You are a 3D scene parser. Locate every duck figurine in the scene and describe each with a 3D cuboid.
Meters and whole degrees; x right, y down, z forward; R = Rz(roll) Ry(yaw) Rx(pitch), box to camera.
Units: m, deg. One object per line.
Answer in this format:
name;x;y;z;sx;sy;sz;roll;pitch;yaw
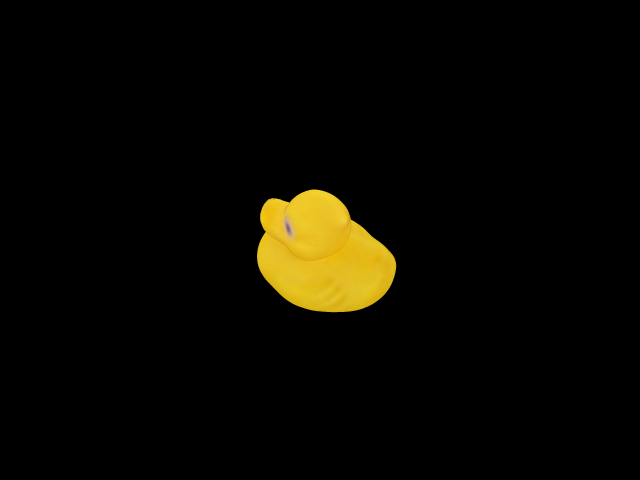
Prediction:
duck figurine;0.004;0.001;0.400;0.104;0.086;0.077;18;62;10
